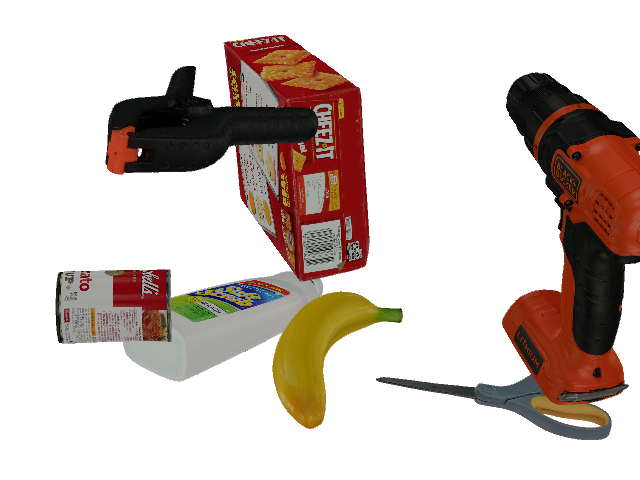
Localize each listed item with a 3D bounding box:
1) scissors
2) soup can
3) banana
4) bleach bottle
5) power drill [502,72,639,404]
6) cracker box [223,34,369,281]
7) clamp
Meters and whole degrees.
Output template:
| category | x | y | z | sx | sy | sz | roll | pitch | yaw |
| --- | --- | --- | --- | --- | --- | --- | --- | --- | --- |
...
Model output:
| category | x | y | z | sx | sy | sz | roll | pitch | yaw |
| --- | --- | --- | --- | --- | --- | --- | --- | --- | --- |
| scissors | 0.157 | 0.128 | 0.943 | 0.202 | 0.016 | 0.096 | 16 | 28 | 14 |
| soup can | -0.189 | 0.061 | 0.983 | 0.102 | 0.068 | 0.068 | -1 | 0 | -8 |
| banana | 0.002 | 0.079 | 0.808 | 0.070 | 0.037 | 0.197 | 8 | 24 | 20 |
| bleach bottle | -0.093 | 0.080 | 1.189 | 0.103 | 0.068 | 0.250 | 20 | 26 | 35 |
| power drill | 0.164 | 0.000 | 0.711 | 0.057 | 0.188 | 0.184 | -9 | 36 | -10 |
| cracker box | -0.024 | -0.083 | 0.965 | 0.072 | 0.164 | 0.214 | -11 | 25 | -14 |
| clamp | -0.094 | -0.084 | 0.725 | 0.120 | 0.039 | 0.171 | 21 | 24 | 31 |
